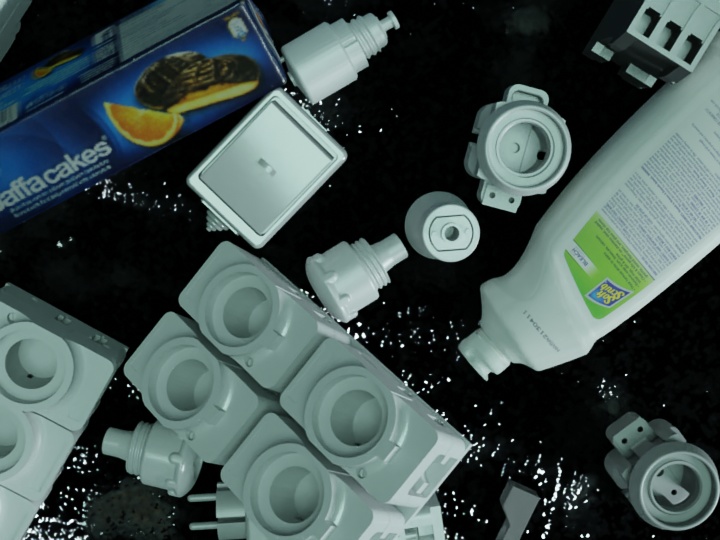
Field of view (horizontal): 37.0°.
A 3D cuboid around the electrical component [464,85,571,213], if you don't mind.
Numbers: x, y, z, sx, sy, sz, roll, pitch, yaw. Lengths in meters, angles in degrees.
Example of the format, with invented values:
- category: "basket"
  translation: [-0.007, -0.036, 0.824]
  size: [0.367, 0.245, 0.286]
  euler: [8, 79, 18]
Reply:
- category: "electrical component"
  translation: [0.098, -0.075, 0.667]
  size: [0.058, 0.057, 0.078]
  euler: [14, 96, -5]

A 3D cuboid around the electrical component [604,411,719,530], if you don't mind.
- category: "electrical component"
  translation: [0.197, 0.134, 0.697]
  size: [0.058, 0.057, 0.078]
  euler: [-37, 97, 2]

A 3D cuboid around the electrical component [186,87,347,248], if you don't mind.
- category: "electrical component"
  translation: [-0.061, -0.058, 0.659]
  size: [0.062, 0.061, 0.096]
  euler: [44, 93, -7]

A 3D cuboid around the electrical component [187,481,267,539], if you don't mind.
- category: "electrical component"
  translation: [-0.072, 0.153, 0.691]
  size: [0.077, 0.047, 0.065]
  euler: [-3, 97, -3]

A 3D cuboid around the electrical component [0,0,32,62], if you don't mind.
- category: "electrical component"
  translation: [-0.241, -0.148, 0.640]
  size: [0.054, 0.059, 0.095]
  euler: [34, 94, -6]

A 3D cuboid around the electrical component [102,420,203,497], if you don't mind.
- category: "electrical component"
  translation: [-0.132, 0.115, 0.686]
  size: [0.062, 0.048, 0.048]
  euler: [13, 96, 4]

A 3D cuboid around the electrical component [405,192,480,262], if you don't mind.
- category: "electrical component"
  translation: [0.053, -0.025, 0.667]
  size: [0.044, 0.065, 0.044]
  euler: [0, 97, -3]

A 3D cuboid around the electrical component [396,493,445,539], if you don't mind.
- category: "electrical component"
  translation: [0.025, 0.210, 0.681]
  size: [0.062, 0.089, 0.150]
  euler: [-9, 97, -2]

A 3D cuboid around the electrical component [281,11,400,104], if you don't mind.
- category: "electrical component"
  translation: [-0.012, -0.135, 0.663]
  size: [0.078, 0.040, 0.040]
  euler: [-30, 97, 1]

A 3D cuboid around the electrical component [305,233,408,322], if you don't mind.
- category: "electrical component"
  translation: [0.000, 0.000, 0.679]
  size: [0.062, 0.048, 0.048]
  euler: [-32, 97, -5]

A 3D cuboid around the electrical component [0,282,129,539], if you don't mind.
- category: "electrical component"
  translation: [-0.223, 0.097, 0.669]
  size: [0.089, 0.061, 0.150]
  euler: [30, 94, -6]

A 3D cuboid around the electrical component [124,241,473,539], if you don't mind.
- category: "electrical component"
  translation: [-0.043, 0.079, 0.629]
  size: [0.186, 0.060, 0.105]
  euler: [40, 94, 28]
